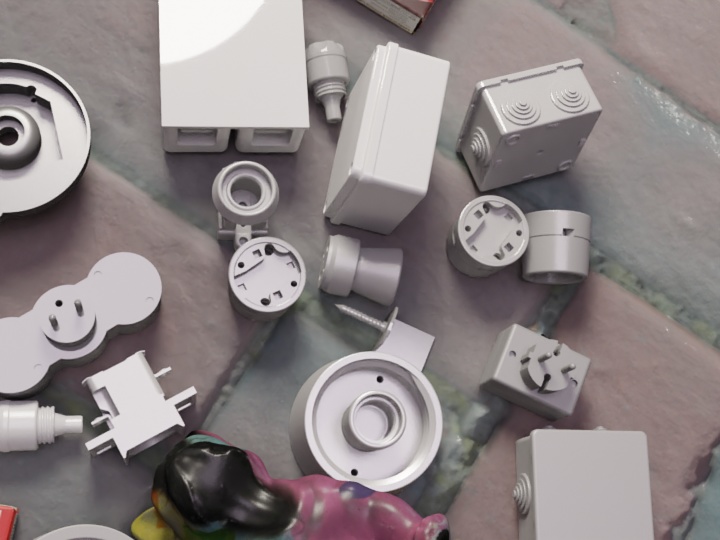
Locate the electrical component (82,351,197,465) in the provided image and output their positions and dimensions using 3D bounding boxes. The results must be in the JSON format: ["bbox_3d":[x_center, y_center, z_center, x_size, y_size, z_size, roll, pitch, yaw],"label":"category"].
[{"bbox_3d":[-0.157,0.095,0.746,0.081,0.042,0.063,-28,79,-17],"label":"electrical component"}]

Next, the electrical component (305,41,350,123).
[{"bbox_3d":[-0.025,-0.145,0.838,0.035,0.035,0.061,-7,79,-13],"label":"electrical component"}]

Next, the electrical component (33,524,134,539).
[{"bbox_3d":[-0.186,0.218,0.693,0.108,0.060,0.108,6,77,-26],"label":"electrical component"}]

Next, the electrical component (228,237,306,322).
[{"bbox_3d":[-0.070,0.009,0.782,0.055,0.047,0.055,3,75,-10],"label":"electrical component"}]

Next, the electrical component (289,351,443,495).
[{"bbox_3d":[0.007,0.109,0.763,0.108,0.060,0.108,3,75,-10],"label":"electrical component"}]

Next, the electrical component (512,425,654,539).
[{"bbox_3d":[0.161,0.163,0.785,0.100,0.048,0.099,3,75,-10],"label":"electrical component"}]

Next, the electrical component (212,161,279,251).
[{"bbox_3d":[-0.085,-0.051,0.790,0.048,0.055,0.066,0,75,-11],"label":"electrical component"}]

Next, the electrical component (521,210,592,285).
[{"bbox_3d":[0.150,-0.016,0.828,0.055,0.055,0.047,5,78,-10],"label":"electrical component"}]

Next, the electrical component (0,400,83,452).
[{"bbox_3d":[-0.221,0.106,0.734,0.061,0.035,0.035,0,75,-13],"label":"electrical component"}]

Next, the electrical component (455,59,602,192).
[{"bbox_3d":[0.129,-0.108,0.825,0.100,0.099,0.048,-15,66,-14],"label":"electrical component"}]

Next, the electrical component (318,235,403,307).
[{"bbox_3d":[0.000,0.000,0.799,0.055,0.045,0.045,13,73,-7],"label":"electrical component"}]

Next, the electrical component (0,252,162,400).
[{"bbox_3d":[-0.199,0.035,0.736,0.138,0.073,0.052,-32,83,-17],"label":"electrical component"}]

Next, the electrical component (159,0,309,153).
[{"bbox_3d":[-0.100,-0.185,0.820,0.105,0.060,0.186,-1,76,-11],"label":"electrical component"}]

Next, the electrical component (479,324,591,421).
[{"bbox_3d":[0.134,0.073,0.789,0.066,0.076,0.047,25,72,-4],"label":"electrical component"}]

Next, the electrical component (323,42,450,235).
[{"bbox_3d":[0.019,-0.094,0.794,0.056,0.108,0.108,14,73,-10],"label":"electrical component"}]

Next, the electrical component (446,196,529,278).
[{"bbox_3d":[0.096,-0.023,0.822,0.055,0.047,0.055,3,75,-10],"label":"electrical component"}]
